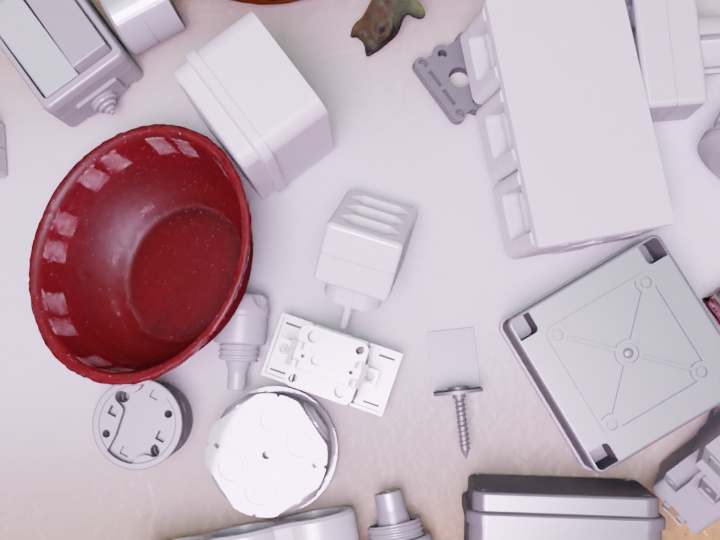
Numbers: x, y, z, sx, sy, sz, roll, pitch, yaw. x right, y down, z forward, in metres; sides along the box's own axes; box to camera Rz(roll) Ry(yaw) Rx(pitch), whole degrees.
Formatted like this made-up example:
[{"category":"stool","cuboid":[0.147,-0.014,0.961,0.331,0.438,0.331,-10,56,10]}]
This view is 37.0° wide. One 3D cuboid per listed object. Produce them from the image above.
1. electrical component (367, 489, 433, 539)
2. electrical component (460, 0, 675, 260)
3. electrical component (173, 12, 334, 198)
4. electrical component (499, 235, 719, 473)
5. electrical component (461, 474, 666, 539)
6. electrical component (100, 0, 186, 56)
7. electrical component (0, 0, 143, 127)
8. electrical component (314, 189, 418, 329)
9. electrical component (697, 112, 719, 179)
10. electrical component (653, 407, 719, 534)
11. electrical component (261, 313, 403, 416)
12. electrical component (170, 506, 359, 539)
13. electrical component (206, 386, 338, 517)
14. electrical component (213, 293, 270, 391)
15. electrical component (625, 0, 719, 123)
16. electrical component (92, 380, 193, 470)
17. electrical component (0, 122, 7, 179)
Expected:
[{"category":"electrical component","cuboid":[0.023,0.167,0.661,0.043,0.043,0.062,-12,83,2]},{"category":"electrical component","cuboid":[0.124,-0.089,0.663,0.089,0.062,0.150,-10,85,-12]},{"category":"electrical component","cuboid":[-0.063,-0.096,0.653,0.057,0.113,0.078,-37,84,-3]},{"category":"electrical component","cuboid":[0.159,0.051,0.658,0.109,0.056,0.108,-31,84,0]},{"category":"electrical component","cuboid":[0.118,0.156,0.640,0.113,0.078,0.057,1,88,3]},{"category":"electrical component","cuboid":[-0.147,-0.216,0.698,0.074,0.052,0.138,-28,84,0]},{"category":"electrical component","cuboid":[-0.188,-0.140,0.689,0.062,0.061,0.096,-37,84,-1]},{"category":"electrical component","cuboid":[0.000,0.000,0.670,0.047,0.065,0.076,17,115,5]},{"category":"electrical component","cuboid":[0.252,-0.075,0.653,0.080,0.080,0.051,31,82,5]},{"category":"electrical component","cuboid":[0.212,0.120,0.641,0.042,0.081,0.063,45,117,6]},{"category":"electrical component","cuboid":[-0.018,0.058,0.663,0.081,0.064,0.042,18,87,4]},{"category":"electrical component","cuboid":[-0.064,0.193,0.648,0.138,0.052,0.073,-9,84,-13]},{"category":"electrical component","cuboid":[-0.055,0.112,0.666,0.080,0.051,0.080,0,85,3]},{"category":"electrical component","cuboid":[-0.076,0.045,0.681,0.035,0.035,0.061,4,87,3]},{"category":"electrical component","cuboid":[0.208,-0.140,0.676,0.076,0.047,0.083,-5,84,1]},{"category":"electrical component","cuboid":[-0.134,0.095,0.673,0.055,0.047,0.055,0,85,3]},{"category":"electrical component","cuboid":[-0.276,-0.059,0.694,0.083,0.047,0.075,-5,85,2]}]
